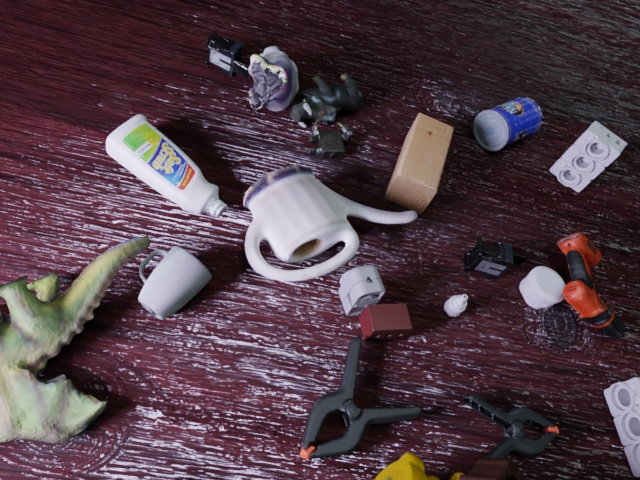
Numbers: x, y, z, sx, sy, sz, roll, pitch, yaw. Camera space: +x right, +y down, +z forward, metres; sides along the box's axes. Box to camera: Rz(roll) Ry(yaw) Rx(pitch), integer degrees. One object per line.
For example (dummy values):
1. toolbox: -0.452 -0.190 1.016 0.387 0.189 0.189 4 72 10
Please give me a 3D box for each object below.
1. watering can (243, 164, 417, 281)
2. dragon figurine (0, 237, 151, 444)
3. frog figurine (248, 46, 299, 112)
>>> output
1. watering can: 0.003 -0.050 0.985 0.351 0.102 0.227 -24 66 -27
2. dragon figurine: -0.396 0.168 0.746 0.414 0.120 0.244 -26 83 -26
3. frog figurine: -0.099 -0.367 1.168 0.122 0.135 0.162 -13 19 16
